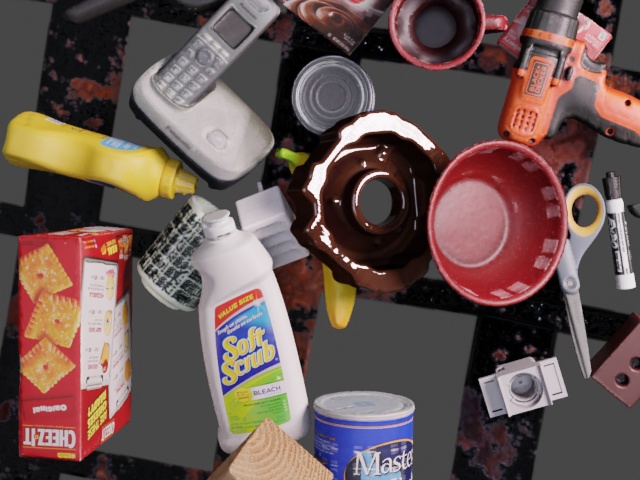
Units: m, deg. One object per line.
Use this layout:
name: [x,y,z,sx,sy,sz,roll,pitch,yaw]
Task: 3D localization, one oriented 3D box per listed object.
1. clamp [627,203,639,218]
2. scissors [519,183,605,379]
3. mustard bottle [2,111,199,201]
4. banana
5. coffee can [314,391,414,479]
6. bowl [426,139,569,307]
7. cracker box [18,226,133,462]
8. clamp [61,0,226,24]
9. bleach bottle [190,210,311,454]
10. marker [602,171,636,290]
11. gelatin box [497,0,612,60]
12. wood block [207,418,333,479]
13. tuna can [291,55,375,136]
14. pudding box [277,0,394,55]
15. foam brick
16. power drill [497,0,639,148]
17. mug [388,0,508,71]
clamp: [0.405,-0.065,1.068,0.171,0.039,0.120,12,99,5]
scissors: [0.268,0.030,1.081,0.096,0.016,0.202,-25,81,3]
mustard bottle: [-0.218,-0.081,1.093,0.191,0.096,0.058,15,95,3]
banana: [0.004,-0.009,1.096,0.037,0.069,0.198,-7,106,48]
coffee can: [0.044,0.234,1.090,0.103,0.102,0.140,1,95,5]
bowl: [0.162,-0.017,1.047,0.161,0.055,0.162,-1,92,-24]
cracker box: [-0.245,0.096,1.075,0.072,0.164,0.214,2,94,7]
clamp: [-0.162,-0.280,1.102,0.210,0.036,0.164,19,96,3]
bleach bottle: [-0.081,0.090,1.069,0.102,0.068,0.251,-12,114,4]
marker: [0.304,-0.010,1.089,0.020,0.020,0.121,-9,94,6]
gelatin box: [0.235,-0.202,1.075,0.089,0.030,0.073,39,97,1]
wood block: [-0.090,0.284,1.070,0.091,0.090,0.206,41,125,0]
tuna can: [0.013,-0.147,1.098,0.086,0.033,0.086,0,94,5]
pudding box: [0.015,-0.255,1.065,0.113,0.039,0.090,35,118,-12]
foam brick: [0.316,0.121,1.082,0.053,0.051,0.078,39,97,2]
power drill: [0.281,-0.163,1.031,0.188,0.057,0.184,17,101,6]
mug: [0.127,-0.213,1.058,0.117,0.081,0.093,-3,94,5]
